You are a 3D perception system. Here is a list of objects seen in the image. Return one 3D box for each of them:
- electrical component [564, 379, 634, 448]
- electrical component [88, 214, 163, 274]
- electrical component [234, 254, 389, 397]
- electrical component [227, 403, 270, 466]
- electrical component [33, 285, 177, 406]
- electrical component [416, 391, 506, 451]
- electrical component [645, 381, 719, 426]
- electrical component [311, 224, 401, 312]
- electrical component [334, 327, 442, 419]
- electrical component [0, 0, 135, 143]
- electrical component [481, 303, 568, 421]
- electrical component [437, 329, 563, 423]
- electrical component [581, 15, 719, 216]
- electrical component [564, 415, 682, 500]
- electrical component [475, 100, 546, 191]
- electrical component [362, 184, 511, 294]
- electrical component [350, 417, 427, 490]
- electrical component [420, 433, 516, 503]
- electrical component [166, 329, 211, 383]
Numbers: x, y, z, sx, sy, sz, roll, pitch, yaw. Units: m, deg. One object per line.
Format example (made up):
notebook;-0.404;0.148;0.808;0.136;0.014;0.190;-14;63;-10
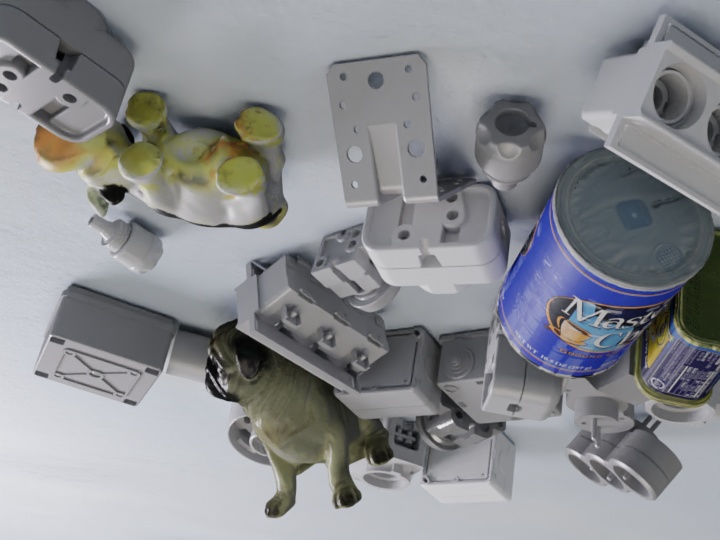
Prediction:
electrical component;0.201;0.113;0.913;0.052;0.073;0.138;-4;150;20
electrical component;-0.189;-0.024;0.858;0.035;0.035;0.061;-21;134;41
electrical component;-0.037;0.042;0.889;0.063;0.078;0.121;-37;128;24
electrical component;-0.089;0.158;1.121;0.099;0.064;0.099;6;135;6
electrical component;-0.242;0.074;1.014;0.109;0.056;0.108;20;148;-16
electrical component;0.089;0.137;1.014;0.078;0.058;0.057;26;143;-23
electrical component;0.263;0.090;0.883;0.089;0.055;0.050;33;142;-33
electrical component;0.000;0.000;0.829;0.066;0.048;0.055;-17;132;38
electrical component;0.023;0.095;0.961;0.096;0.061;0.061;-8;144;28
electrical component;-0.190;-0.131;0.658;0.054;0.059;0.095;-19;138;40
electrical component;0.133;0.067;0.847;0.059;0.095;0.053;10;149;1
electrical component;0.124;0.094;0.939;0.100;0.048;0.100;-11;143;31
electrical component;0.193;-0.079;0.613;0.121;0.078;0.063;26;175;-23
electrical component;0.251;0.162;0.992;0.052;0.074;0.138;47;166;-9
electrical component;0.094;-0.074;0.679;0.043;0.043;0.062;7;150;7
electrical component;0.056;-0.021;0.767;0.095;0.053;0.059;-2;147;21
electrical component;0.030;0.195;1.128;0.050;0.055;0.089;20;148;-15
electrical component;0.108;0.205;1.113;0.096;0.061;0.061;-10;144;30
electrical component;-0.138;0.087;1.016;0.081;0.043;0.043;15;149;-8
